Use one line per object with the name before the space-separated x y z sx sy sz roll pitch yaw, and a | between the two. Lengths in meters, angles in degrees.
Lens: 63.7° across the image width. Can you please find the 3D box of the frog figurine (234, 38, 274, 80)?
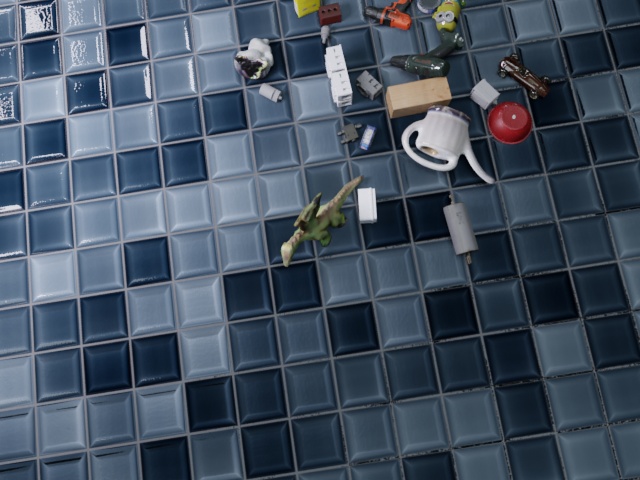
frog figurine | -0.237 -0.664 1.879 0.137 0.120 0.163 -3 44 10

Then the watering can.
watering can | 0.459 -0.334 1.775 0.348 0.103 0.226 20 82 2

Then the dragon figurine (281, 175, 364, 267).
dragon figurine | 0.005 -0.085 1.681 0.123 0.240 0.412 35 85 12
